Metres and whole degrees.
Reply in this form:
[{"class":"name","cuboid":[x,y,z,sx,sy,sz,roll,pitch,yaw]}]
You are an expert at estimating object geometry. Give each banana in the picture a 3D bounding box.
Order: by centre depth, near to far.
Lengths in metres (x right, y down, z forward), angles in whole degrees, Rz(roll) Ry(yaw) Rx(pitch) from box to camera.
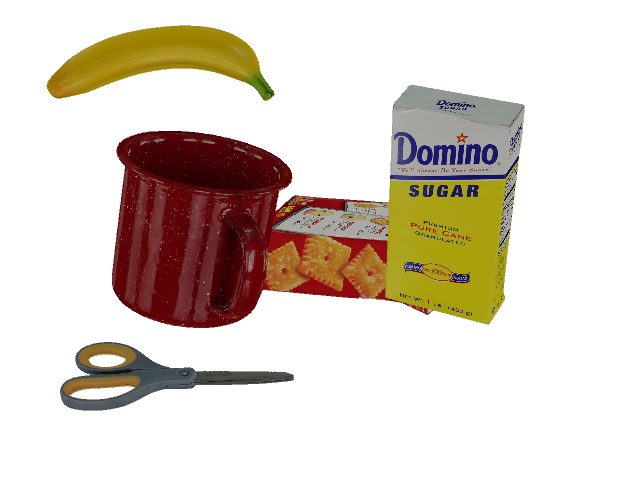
[{"class":"banana","cuboid":[-0.140,-0.159,0.943,0.197,0.069,0.037,-1,-33,-4]}]

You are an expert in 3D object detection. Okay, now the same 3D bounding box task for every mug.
[{"class":"mug","cuboid":[-0.061,-0.001,0.565,0.093,0.081,0.117,-5,27,-35]}]

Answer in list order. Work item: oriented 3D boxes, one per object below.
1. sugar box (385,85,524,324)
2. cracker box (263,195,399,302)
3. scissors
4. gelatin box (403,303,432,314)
[{"class":"sugar box","cuboid":[0.101,-0.026,0.826,0.093,0.176,0.048,13,37,21]},{"class":"cracker box","cuboid":[0.051,0.009,1.104,0.214,0.072,0.164,5,16,14]},{"class":"scissors","cuboid":[-0.134,0.114,0.960,0.201,0.016,0.096,-8,32,-18]},{"class":"gelatin box","cuboid":[0.113,0.038,1.320,0.030,0.089,0.073,-26,35,-37]}]
